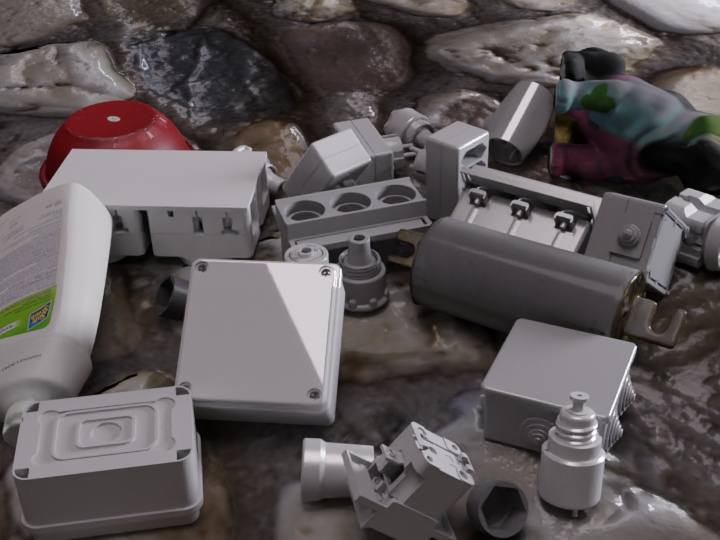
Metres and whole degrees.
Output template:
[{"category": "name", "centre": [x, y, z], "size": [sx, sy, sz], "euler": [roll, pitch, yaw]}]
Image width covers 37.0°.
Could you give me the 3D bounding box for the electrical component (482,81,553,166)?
[{"category": "electrical component", "centre": [0.153, -0.147, 1.106], "size": [0.079, 0.043, 0.077], "euler": [-12, 44, 59]}]

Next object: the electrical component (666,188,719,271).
[{"category": "electrical component", "centre": [0.294, -0.032, 0.920], "size": [0.078, 0.058, 0.057], "euler": [-29, 39, -35]}]

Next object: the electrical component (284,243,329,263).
[{"category": "electrical component", "centre": [-0.041, 0.012, 0.859], "size": [0.044, 0.065, 0.044], "euler": [-1, 32, 1]}]

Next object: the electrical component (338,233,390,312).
[{"category": "electrical component", "centre": [0.000, 0.000, 0.879], "size": [0.048, 0.062, 0.048], "euler": [-1, 33, 1]}]

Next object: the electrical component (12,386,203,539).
[{"category": "electrical component", "centre": [-0.161, 0.125, 0.697], "size": [0.113, 0.057, 0.078], "euler": [-6, 33, -6]}]

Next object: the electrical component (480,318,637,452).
[{"category": "electrical component", "centre": [0.139, 0.085, 0.752], "size": [0.100, 0.048, 0.099], "euler": [12, 35, 21]}]

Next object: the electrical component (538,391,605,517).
[{"category": "electrical component", "centre": [0.136, 0.115, 0.685], "size": [0.040, 0.078, 0.040], "euler": [2, 19, -1]}]

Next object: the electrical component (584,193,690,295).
[{"category": "electrical component", "centre": [0.217, -0.022, 0.864], "size": [0.061, 0.061, 0.096], "euler": [17, -2, 30]}]

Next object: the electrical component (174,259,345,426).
[{"category": "electrical component", "centre": [-0.069, 0.051, 0.766], "size": [0.109, 0.056, 0.108], "euler": [2, 69, 6]}]

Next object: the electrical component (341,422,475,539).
[{"category": "electrical component", "centre": [0.032, 0.132, 0.661], "size": [0.081, 0.063, 0.042], "euler": [31, 21, -30]}]

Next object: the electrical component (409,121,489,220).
[{"category": "electrical component", "centre": [0.075, -0.094, 1.001], "size": [0.076, 0.083, 0.047], "euler": [25, 42, 35]}]

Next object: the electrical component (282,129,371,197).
[{"category": "electrical component", "centre": [-0.022, -0.073, 0.992], "size": [0.047, 0.083, 0.075], "euler": [-26, 78, -33]}]

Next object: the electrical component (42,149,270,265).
[{"category": "electrical component", "centre": [-0.183, -0.058, 0.980], "size": [0.186, 0.060, 0.105], "euler": [1, 33, 5]}]

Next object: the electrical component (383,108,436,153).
[{"category": "electrical component", "centre": [0.058, -0.139, 1.109], "size": [0.043, 0.043, 0.062], "euler": [-24, 40, -30]}]

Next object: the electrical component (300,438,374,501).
[{"category": "electrical component", "centre": [-0.015, 0.130, 0.700], "size": [0.046, 0.040, 0.040], "euler": [3, 33, -2]}]

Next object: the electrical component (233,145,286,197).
[{"category": "electrical component", "centre": [-0.100, -0.090, 1.041], "size": [0.062, 0.048, 0.048], "euler": [25, 41, 24]}]

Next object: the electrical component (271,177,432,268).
[{"category": "electrical component", "centre": [-0.007, -0.034, 0.930], "size": [0.121, 0.063, 0.078], "euler": [-11, 34, -14]}]

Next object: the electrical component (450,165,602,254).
[{"category": "electrical component", "centre": [0.143, -0.040, 0.926], "size": [0.121, 0.078, 0.063], "euler": [19, 67, 28]}]

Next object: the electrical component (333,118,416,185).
[{"category": "electrical component", "centre": [0.021, -0.114, 1.068], "size": [0.076, 0.047, 0.083], "euler": [-11, 34, -13]}]
